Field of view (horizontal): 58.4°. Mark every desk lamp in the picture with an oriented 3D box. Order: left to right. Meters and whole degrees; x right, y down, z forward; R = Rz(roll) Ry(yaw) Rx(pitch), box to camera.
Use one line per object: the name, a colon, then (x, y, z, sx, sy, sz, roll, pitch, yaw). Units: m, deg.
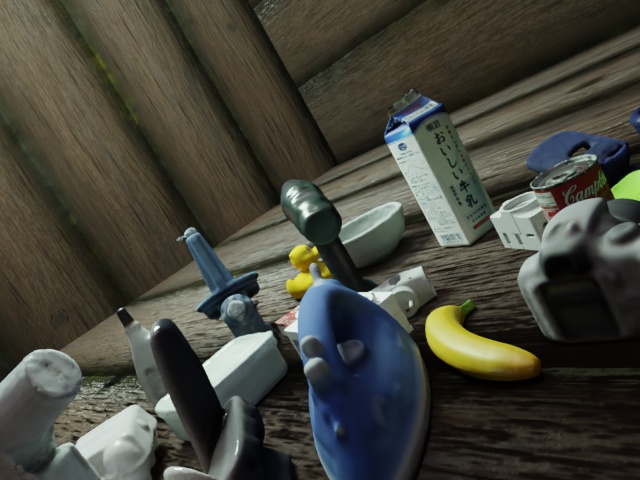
desk lamp: (-0.264, 0.220, 0.569, 0.203, 0.214, 0.118, -26, 11, 19)

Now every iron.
iron: (0.020, 0.111, 0.509, 0.118, 0.141, 0.258, -28, 10, 9)

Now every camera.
camera: (0.253, 0.006, 0.479, 0.142, 0.101, 0.137, -18, 15, 48)

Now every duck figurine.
duck figurine: (-0.028, 0.054, 1.082, 0.105, 0.086, 0.077, -35, 12, -27)

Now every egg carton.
egg carton: (-0.252, 0.270, 0.709, 0.107, 0.069, 0.150, -32, 10, -9)

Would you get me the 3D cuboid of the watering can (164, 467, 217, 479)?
watering can: (-0.112, 0.199, 0.300, 0.100, 0.194, 0.173, -26, 11, 19)

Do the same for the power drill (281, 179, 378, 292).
power drill: (0.008, 0.003, 0.877, 0.075, 0.208, 0.229, -31, 10, -4)

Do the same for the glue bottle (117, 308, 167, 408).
glue bottle: (-0.259, 0.177, 0.881, 0.078, 0.173, 0.037, -30, 10, 2)

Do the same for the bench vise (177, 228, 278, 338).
bench vise: (-0.150, 0.072, 0.953, 0.122, 0.220, 0.207, -35, 12, -27)

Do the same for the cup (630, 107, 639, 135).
cup: (0.425, -0.123, 0.641, 0.117, 0.095, 0.092, -21, 14, 42)

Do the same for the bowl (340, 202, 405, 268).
bowl: (0.089, 0.002, 1.036, 0.167, 0.075, 0.167, -29, 10, 6)

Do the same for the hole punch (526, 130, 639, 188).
hole punch: (0.349, -0.102, 0.762, 0.109, 0.091, 0.101, -35, 11, -26)

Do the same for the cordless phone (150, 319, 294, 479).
cordless phone: (-0.101, 0.161, 0.483, 0.094, 0.185, 0.147, -31, 10, -8)
